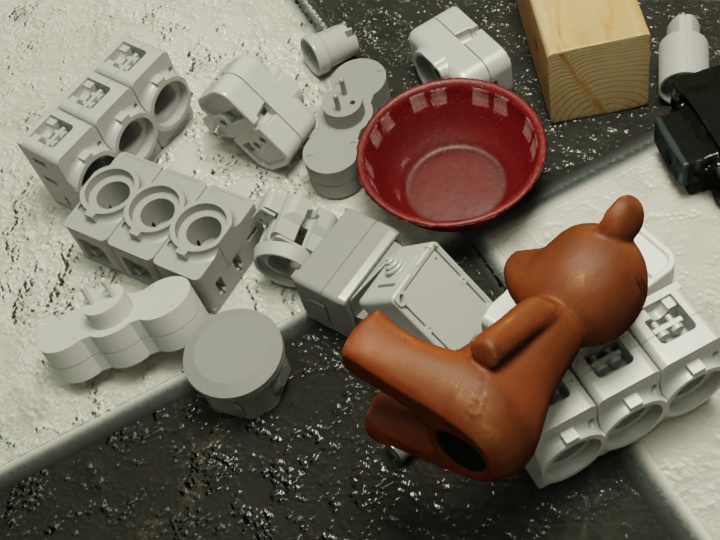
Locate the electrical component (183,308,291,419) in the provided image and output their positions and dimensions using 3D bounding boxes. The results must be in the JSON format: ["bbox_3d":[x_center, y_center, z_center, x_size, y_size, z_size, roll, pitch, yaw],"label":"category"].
[{"bbox_3d":[-0.096,0.075,0.856,0.080,0.051,0.080,-6,55,8],"label":"electrical component"}]

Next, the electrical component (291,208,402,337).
[{"bbox_3d":[0.000,0.000,0.881,0.061,0.061,0.096,26,65,26],"label":"electrical component"}]

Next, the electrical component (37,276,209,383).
[{"bbox_3d":[-0.200,0.037,0.874,0.138,0.073,0.052,-19,35,10],"label":"electrical component"}]

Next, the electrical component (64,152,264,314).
[{"bbox_3d":[-0.170,-0.037,0.941,0.150,0.061,0.089,21,63,24],"label":"electrical component"}]

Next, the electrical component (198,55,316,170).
[{"bbox_3d":[-0.090,-0.146,0.978,0.054,0.095,0.059,-9,42,57],"label":"electrical component"}]

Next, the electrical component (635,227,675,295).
[{"bbox_3d":[0.193,0.019,0.829,0.095,0.059,0.053,-35,57,-12],"label":"electrical component"}]

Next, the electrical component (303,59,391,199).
[{"bbox_3d":[-0.013,-0.140,0.971,0.052,0.073,0.138,8,59,17],"label":"electrical component"}]

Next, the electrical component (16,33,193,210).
[{"bbox_3d":[-0.230,-0.131,1.000,0.062,0.089,0.150,26,65,26],"label":"electrical component"}]

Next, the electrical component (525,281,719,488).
[{"bbox_3d":[0.179,0.087,0.767,0.150,0.089,0.061,-27,55,-7],"label":"electrical component"}]

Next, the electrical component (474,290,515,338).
[{"bbox_3d":[0.123,0.052,0.802,0.056,0.089,0.050,32,68,28],"label":"electrical component"}]

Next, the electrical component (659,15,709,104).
[{"bbox_3d":[0.289,-0.191,0.961,0.043,0.043,0.081,2,57,13],"label":"electrical component"}]

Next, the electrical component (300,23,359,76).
[{"bbox_3d":[-0.029,-0.216,1.048,0.046,0.040,0.040,-28,55,-15],"label":"electrical component"}]

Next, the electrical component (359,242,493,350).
[{"bbox_3d":[0.047,0.024,0.833,0.061,0.096,0.061,-53,21,-23],"label":"electrical component"}]

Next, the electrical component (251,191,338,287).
[{"bbox_3d":[-0.056,-0.023,0.906,0.078,0.058,0.057,28,61,-16],"label":"electrical component"}]

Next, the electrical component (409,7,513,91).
[{"bbox_3d":[0.090,-0.191,0.996,0.059,0.053,0.095,-32,56,-10],"label":"electrical component"}]

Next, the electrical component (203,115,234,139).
[{"bbox_3d":[-0.116,-0.157,1.023,0.043,0.043,0.081,20,63,23],"label":"electrical component"}]
